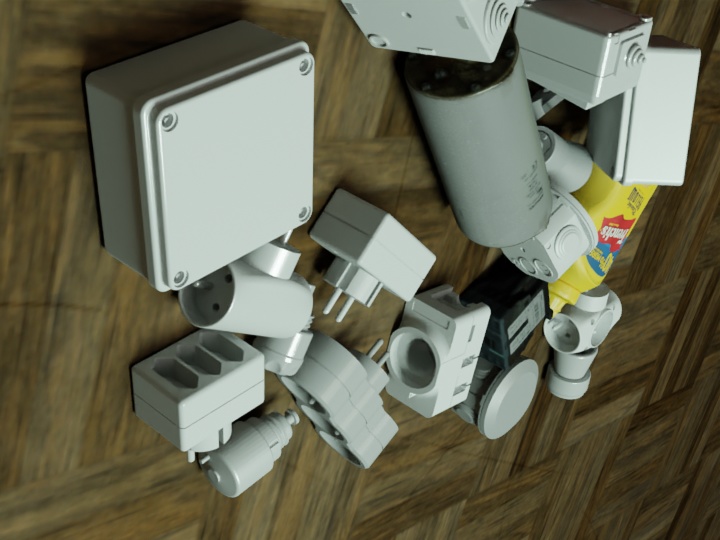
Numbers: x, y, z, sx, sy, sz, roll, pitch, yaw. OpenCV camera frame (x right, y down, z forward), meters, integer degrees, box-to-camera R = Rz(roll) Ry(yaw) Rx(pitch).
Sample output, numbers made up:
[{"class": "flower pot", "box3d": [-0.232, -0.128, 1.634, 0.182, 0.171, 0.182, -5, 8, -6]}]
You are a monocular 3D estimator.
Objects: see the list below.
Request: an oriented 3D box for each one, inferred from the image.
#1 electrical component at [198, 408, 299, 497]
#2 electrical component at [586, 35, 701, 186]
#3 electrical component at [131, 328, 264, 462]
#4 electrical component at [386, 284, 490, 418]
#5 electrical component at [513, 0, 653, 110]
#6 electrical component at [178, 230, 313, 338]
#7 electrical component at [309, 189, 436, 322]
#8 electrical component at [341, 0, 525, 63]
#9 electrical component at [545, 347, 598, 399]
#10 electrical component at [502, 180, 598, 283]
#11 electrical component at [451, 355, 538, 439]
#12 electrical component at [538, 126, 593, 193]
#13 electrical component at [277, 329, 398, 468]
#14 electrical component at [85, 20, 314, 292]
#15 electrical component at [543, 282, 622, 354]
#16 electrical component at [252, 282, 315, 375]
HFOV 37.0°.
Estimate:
[{"class": "electrical component", "box3d": [-0.073, 0.119, 0.725, 0.078, 0.040, 0.040, -34, 139, -36]}, {"class": "electrical component", "box3d": [0.224, -0.131, 0.861, 0.108, 0.056, 0.108, -93, -175, -72]}, {"class": "electrical component", "box3d": [-0.098, 0.084, 0.657, 0.066, 0.047, 0.076, -30, 136, -39]}, {"class": "electrical component", "box3d": [0.059, 0.065, 0.853, 0.056, 0.050, 0.089, -17, 128, -48]}, {"class": "electrical component", "box3d": [0.164, -0.158, 0.783, 0.062, 0.096, 0.061, -27, 135, -40]}, {"class": "electrical component", "box3d": [-0.061, 0.000, 0.646, 0.077, 0.044, 0.079, 14, 103, -57]}, {"class": "electrical component", "box3d": [0.000, 0.000, 0.726, 0.075, 0.047, 0.083, -58, 147, -3]}, {"class": "electrical component", "box3d": [0.034, -0.162, 0.603, 0.100, 0.100, 0.048, 45, 64, -57]}, {"class": "electrical component", "box3d": [0.215, 0.098, 1.099, 0.045, 0.045, 0.055, -26, 134, -42]}, {"class": "electrical component", "box3d": [0.149, -0.033, 0.877, 0.051, 0.080, 0.080, -44, 144, -15]}, {"class": "electrical component", "box3d": [0.121, 0.107, 0.970, 0.080, 0.051, 0.080, -33, 138, -36]}, {"class": "electrical component", "box3d": [0.156, -0.092, 0.877, 0.065, 0.044, 0.044, 19, 98, -52]}, {"class": "electrical component", "box3d": [-0.004, 0.082, 0.779, 0.073, 0.052, 0.138, -50, 146, -17]}, {"class": "electrical component", "box3d": [-0.080, -0.061, 0.561, 0.109, 0.056, 0.108, -31, 137, -38]}, {"class": "electrical component", "box3d": [0.224, 0.034, 1.062, 0.077, 0.044, 0.079, -27, 135, -41]}, {"class": "electrical component", "box3d": [-0.046, 0.036, 0.703, 0.035, 0.035, 0.061, 17, 97, -57]}]
